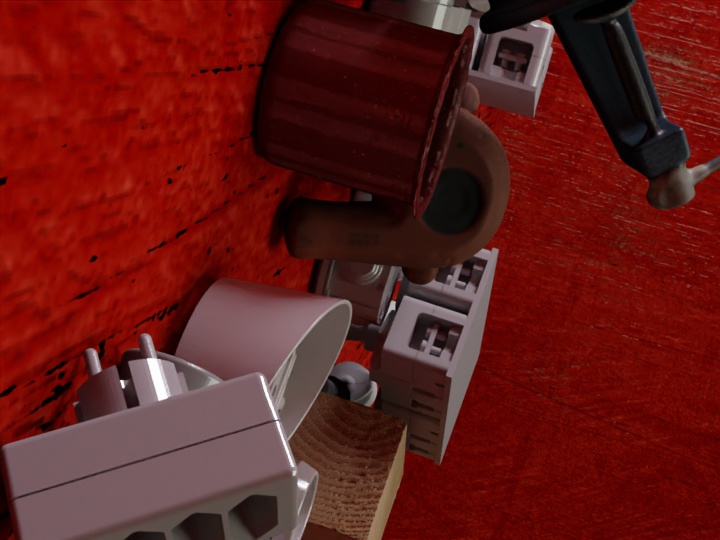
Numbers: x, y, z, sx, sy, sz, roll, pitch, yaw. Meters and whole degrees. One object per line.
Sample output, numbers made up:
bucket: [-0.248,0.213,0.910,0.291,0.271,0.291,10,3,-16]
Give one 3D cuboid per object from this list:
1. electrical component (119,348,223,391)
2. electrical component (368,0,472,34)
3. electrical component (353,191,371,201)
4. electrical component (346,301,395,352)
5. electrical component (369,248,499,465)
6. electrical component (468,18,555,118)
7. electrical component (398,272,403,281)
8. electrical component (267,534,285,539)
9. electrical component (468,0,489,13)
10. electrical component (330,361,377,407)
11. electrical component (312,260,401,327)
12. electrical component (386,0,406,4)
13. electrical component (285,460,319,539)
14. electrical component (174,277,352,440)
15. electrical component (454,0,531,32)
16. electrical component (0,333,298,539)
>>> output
electrical component: [-0.076,0.063,0.394,0.045,0.045,0.055,88,20,-67]
electrical component: [0.041,-0.172,0.689,0.138,0.052,0.073,-46,152,-72]
electrical component: [0.025,-0.066,0.828,0.077,0.043,0.079,97,12,-50]
electrical component: [0.004,0.041,0.869,0.045,0.055,0.045,16,90,-82]
electrical component: [0.054,0.064,0.830,0.186,0.060,0.105,88,23,-62]
electrical component: [0.113,-0.189,0.960,0.186,0.105,0.060,-11,117,-81]
electrical component: [0.027,-0.023,0.886,0.057,0.058,0.078,58,50,-76]
electrical component: [-0.064,0.172,0.486,0.150,0.062,0.089,-139,-131,-81]
electrical component: [0.090,-0.230,0.697,0.078,0.057,0.113,-31,106,-72]
electrical component: [-0.009,0.102,0.942,0.081,0.043,0.043,61,46,-79]
electrical component: [0.000,0.000,0.767,0.080,0.051,0.080,17,90,-82]
electrical component: [0.011,-0.179,0.512,0.099,0.064,0.099,-163,-90,-84]
electrical component: [-0.059,0.131,0.614,0.058,0.057,0.078,15,92,-82]
electrical component: [-0.049,0.052,0.487,0.099,0.064,0.099,17,90,-82]
electrical component: [0.102,-0.264,0.784,0.061,0.089,0.150,48,59,-81]
electrical component: [-0.071,0.054,0.348,0.047,0.083,0.075,95,-24,-56]
